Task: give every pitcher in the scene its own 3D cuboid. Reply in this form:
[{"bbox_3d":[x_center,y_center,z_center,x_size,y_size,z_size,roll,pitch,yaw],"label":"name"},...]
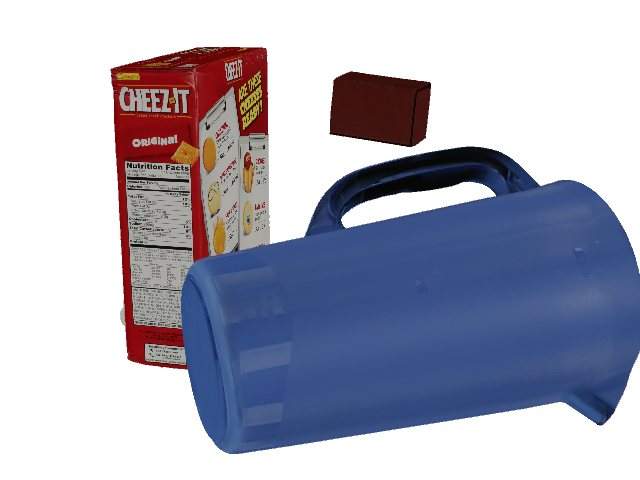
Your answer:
[{"bbox_3d":[0.046,0.037,0.616,0.242,0.145,0.149,-9,19,-17],"label":"pitcher"}]

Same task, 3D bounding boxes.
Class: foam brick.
[{"bbox_3d":[0.053,-0.117,0.944,0.078,0.051,0.053,11,19,18],"label":"foam brick"}]

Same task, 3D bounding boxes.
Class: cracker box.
[{"bbox_3d":[-0.092,-0.031,0.802,0.072,0.214,0.164,3,15,13],"label":"cracker box"}]

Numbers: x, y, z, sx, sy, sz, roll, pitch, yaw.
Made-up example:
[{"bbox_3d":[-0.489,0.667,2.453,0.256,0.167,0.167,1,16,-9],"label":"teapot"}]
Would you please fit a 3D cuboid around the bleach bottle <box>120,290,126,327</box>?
[{"bbox_3d":[-0.172,-0.011,1.143,0.067,0.251,0.103,-18,33,-36],"label":"bleach bottle"}]
